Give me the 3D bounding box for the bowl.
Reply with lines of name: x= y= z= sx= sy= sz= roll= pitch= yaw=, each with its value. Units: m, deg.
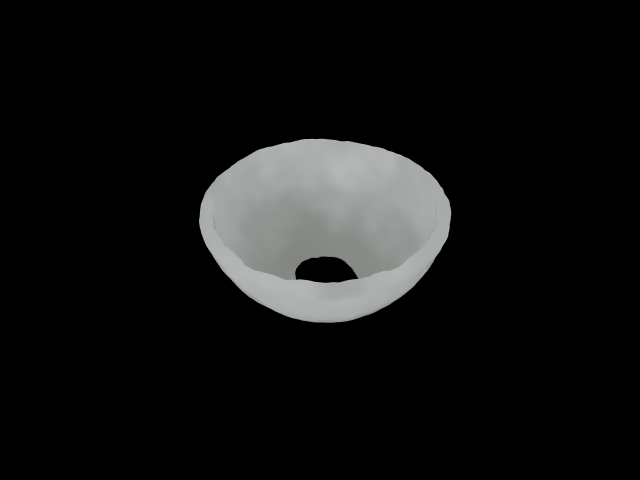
bowl: x=0.004 y=0.001 z=0.400 sx=0.167 sy=0.075 sz=0.167 roll=0 pitch=40 yaw=0
